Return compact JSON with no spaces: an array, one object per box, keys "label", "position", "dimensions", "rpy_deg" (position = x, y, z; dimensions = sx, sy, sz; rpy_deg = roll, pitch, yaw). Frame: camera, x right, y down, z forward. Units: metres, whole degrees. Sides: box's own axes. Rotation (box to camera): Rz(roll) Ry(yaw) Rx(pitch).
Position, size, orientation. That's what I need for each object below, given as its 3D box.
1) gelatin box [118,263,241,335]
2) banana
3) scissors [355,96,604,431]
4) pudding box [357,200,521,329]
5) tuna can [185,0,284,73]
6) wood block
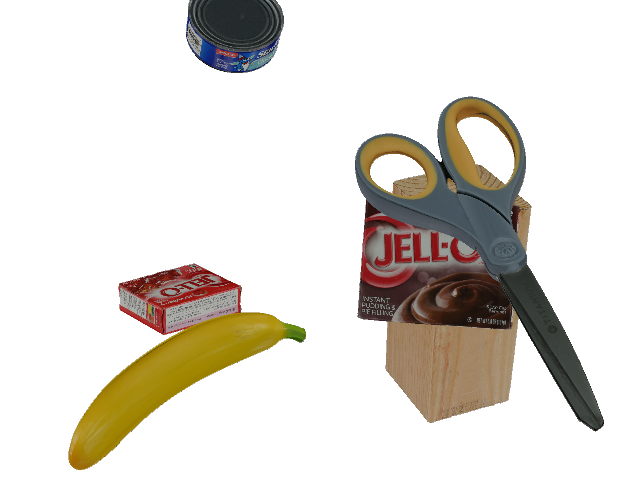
[{"label":"gelatin box","position":[-0.128,0.052,0.976],"dimensions":[0.089,0.030,0.073],"rpy_deg":[-15,26,-39]},{"label":"banana","position":[-0.104,0.101,0.765],"dimensions":[0.198,0.069,0.037],"rpy_deg":[-29,39,-2]},{"label":"scissors","position":[0.067,0.005,0.505],"dimensions":[0.096,0.201,0.016],"rpy_deg":[-5,-41,5]},{"label":"pudding box","position":[0.086,0.016,0.779],"dimensions":[0.113,0.090,0.039],"rpy_deg":[4,-2,8]},{"label":"tuna can","position":[-0.078,-0.192,0.957],"dimensions":[0.086,0.086,0.034],"rpy_deg":[0,-32,-14]},{"label":"wood block","position":[0.120,0.048,0.960],"dimensions":[0.090,0.206,0.091],"rpy_deg":[-12,33,-20]}]
